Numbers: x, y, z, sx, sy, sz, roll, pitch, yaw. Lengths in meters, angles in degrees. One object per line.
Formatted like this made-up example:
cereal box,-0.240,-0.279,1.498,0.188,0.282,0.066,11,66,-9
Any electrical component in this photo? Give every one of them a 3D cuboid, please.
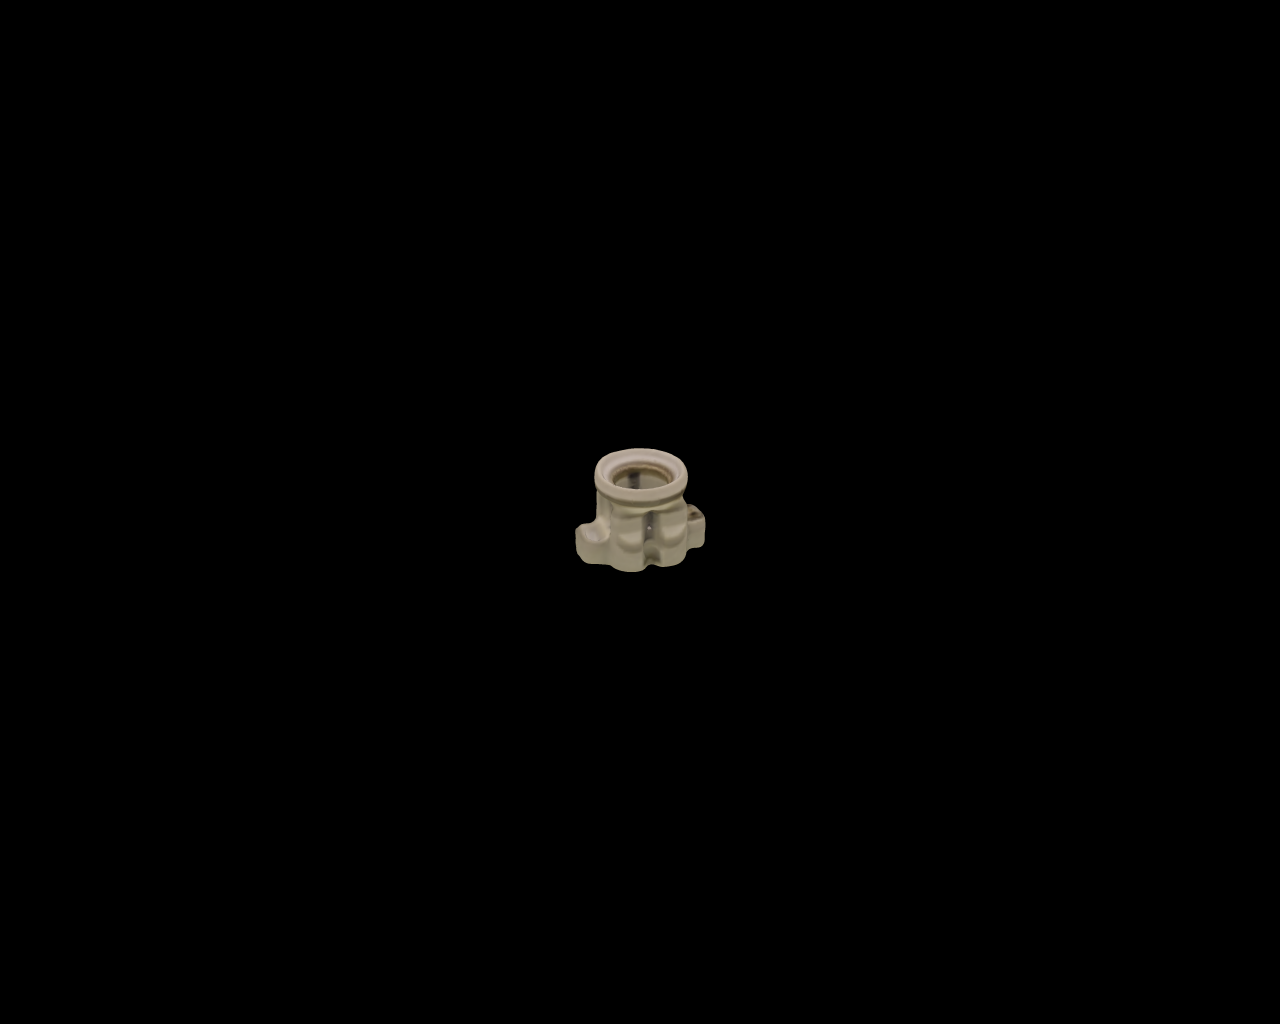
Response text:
electrical component,0.001,-0.003,0.650,0.078,0.056,0.058,-8,32,-14
